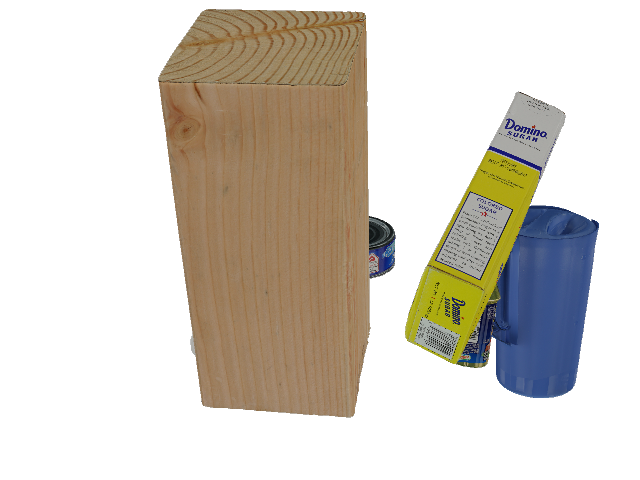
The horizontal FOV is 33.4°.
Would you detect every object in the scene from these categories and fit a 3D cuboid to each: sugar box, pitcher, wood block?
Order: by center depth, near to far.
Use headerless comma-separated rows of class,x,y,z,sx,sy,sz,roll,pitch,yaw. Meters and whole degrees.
wood block,-0.022,-0.012,0.581,0.091,0.206,0.090,3,34,9
sugar box,0.115,-0.011,0.735,0.048,0.176,0.093,26,-35,11
pitcher,0.284,0.084,1.419,0.149,0.243,0.145,4,20,11

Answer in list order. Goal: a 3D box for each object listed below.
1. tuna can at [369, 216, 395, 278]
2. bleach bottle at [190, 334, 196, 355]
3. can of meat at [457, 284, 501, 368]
tuna can,0.032,0.005,1.055,0.086,0.034,0.086,0,25,0
bleach bottle,-0.063,-0.024,0.837,0.103,0.251,0.068,9,26,28
can of meat,0.167,0.086,1.209,0.057,0.084,0.102,6,19,1
